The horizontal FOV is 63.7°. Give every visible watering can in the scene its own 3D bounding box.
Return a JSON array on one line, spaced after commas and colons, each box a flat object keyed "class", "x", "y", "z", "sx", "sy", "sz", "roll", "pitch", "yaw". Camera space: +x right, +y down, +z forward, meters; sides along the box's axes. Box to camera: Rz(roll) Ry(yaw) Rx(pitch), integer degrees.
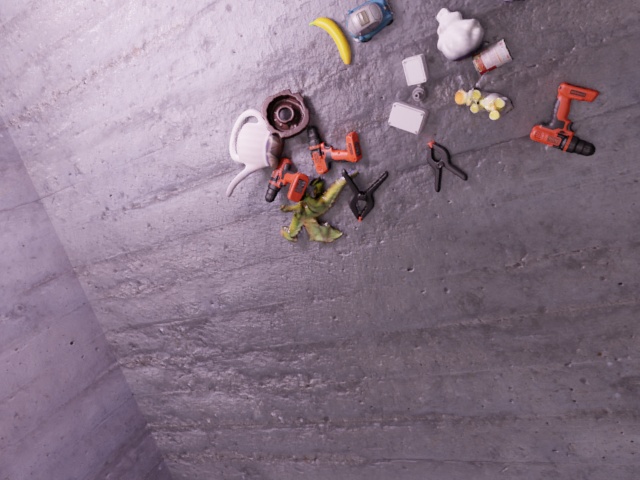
[{"class": "watering can", "x": -0.250, "y": -0.320, "z": 1.957, "sx": 0.225, "sy": 0.104, "sz": 0.346, "roll": 12, "pitch": 95, "yaw": 24}]

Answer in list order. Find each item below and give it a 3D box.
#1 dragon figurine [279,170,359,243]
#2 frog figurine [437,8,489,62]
[{"class": "dragon figurine", "x": 0.006, "y": -0.098, "z": 1.952, "sx": 0.407, "sy": 0.125, "sz": 0.239, "roll": -19, "pitch": 118, "yaw": 24}, {"class": "frog figurine", "x": 0.407, "y": -0.615, "z": 1.524, "sx": 0.136, "sy": 0.125, "sz": 0.158, "roll": -16, "pitch": 114, "yaw": 51}]
